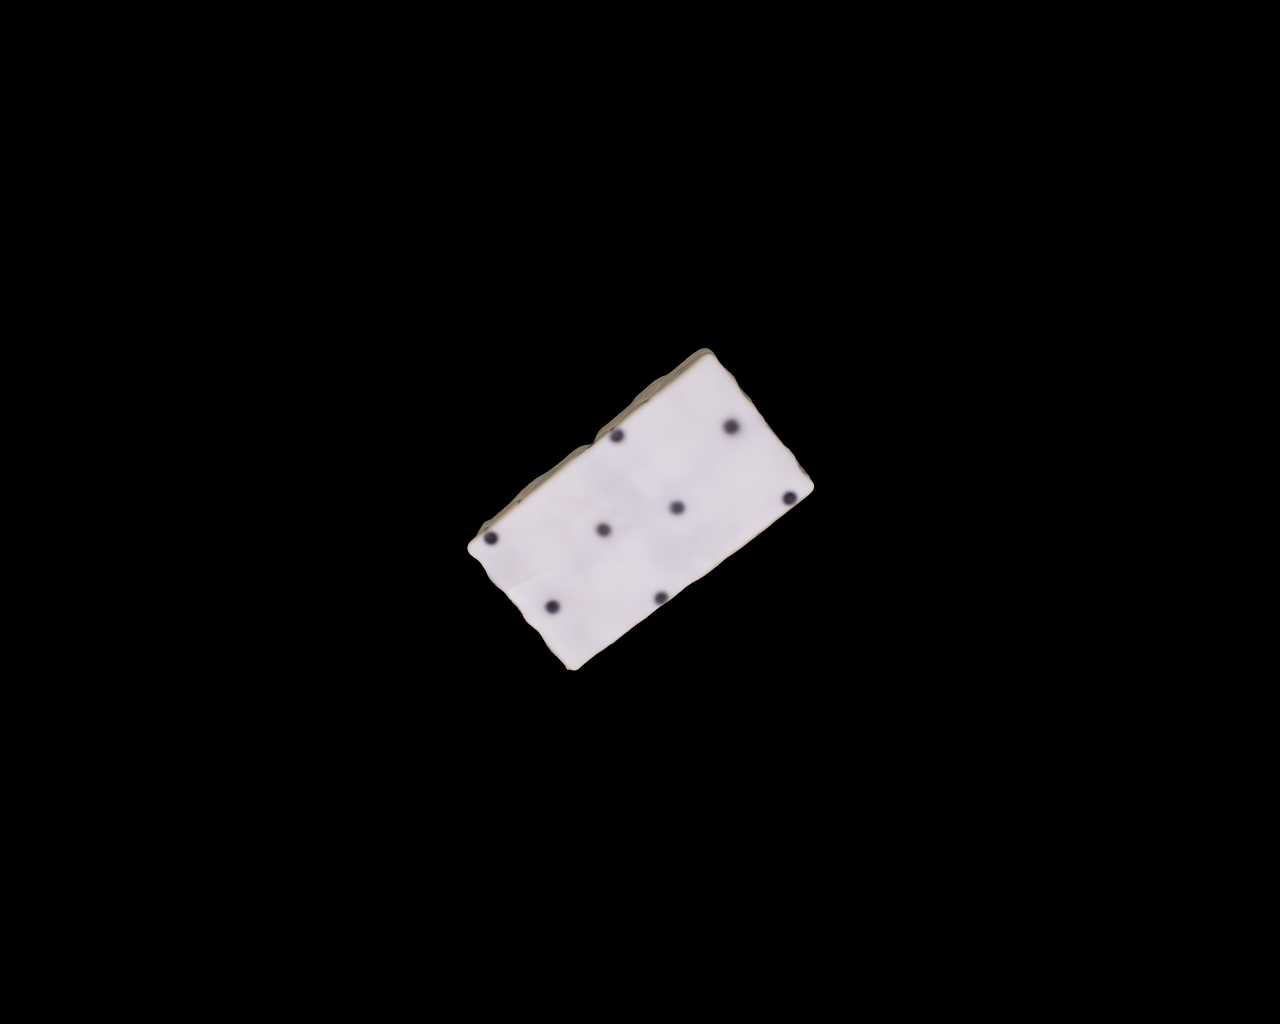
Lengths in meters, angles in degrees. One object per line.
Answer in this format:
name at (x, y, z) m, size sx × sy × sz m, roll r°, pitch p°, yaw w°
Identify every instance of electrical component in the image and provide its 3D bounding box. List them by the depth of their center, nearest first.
electrical component at (0.001, -0.003, 0.650) m, size 0.186 × 0.105 × 0.060 m, roll -38°, pitch 9°, yaw 7°
